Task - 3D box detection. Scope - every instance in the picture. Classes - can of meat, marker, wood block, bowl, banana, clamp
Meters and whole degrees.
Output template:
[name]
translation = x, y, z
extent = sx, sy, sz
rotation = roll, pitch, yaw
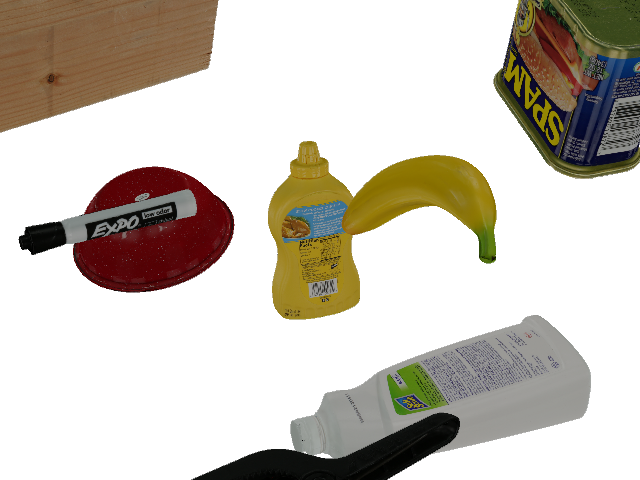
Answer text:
[can of meat]
translation = 0.143, -0.099, 0.583
extent = 0.057, 0.084, 0.102
rotation = -10, 48, -15
[marker]
translation = -0.142, -0.013, 0.715
extent = 0.120, 0.020, 0.020
rotation = -15, 7, -26
[wood block]
translation = -0.191, -0.168, 0.846
extent = 0.205, 0.091, 0.090
rotation = -25, 54, -36
[bowl]
translation = -0.168, -0.023, 1.037
extent = 0.162, 0.055, 0.162
rotation = -5, 41, 4
[banana]
translation = 0.072, -0.030, 0.785
extent = 0.037, 0.069, 0.198
rotation = 27, -6, -26
[clamp]
translation = 0.006, 0.171, 0.727
extent = 0.210, 0.036, 0.164
rotation = 1, 28, 8

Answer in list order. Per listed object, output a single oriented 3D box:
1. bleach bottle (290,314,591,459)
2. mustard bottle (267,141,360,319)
[bleach bottle]
translation = 0.094, 0.132, 0.893
extent = 0.250, 0.068, 0.103
rotation = -11, 31, -18
[mustard bottle]
translation = -0.008, -0.013, 1.153
extent = 0.096, 0.192, 0.058
rotation = -9, 23, -16
